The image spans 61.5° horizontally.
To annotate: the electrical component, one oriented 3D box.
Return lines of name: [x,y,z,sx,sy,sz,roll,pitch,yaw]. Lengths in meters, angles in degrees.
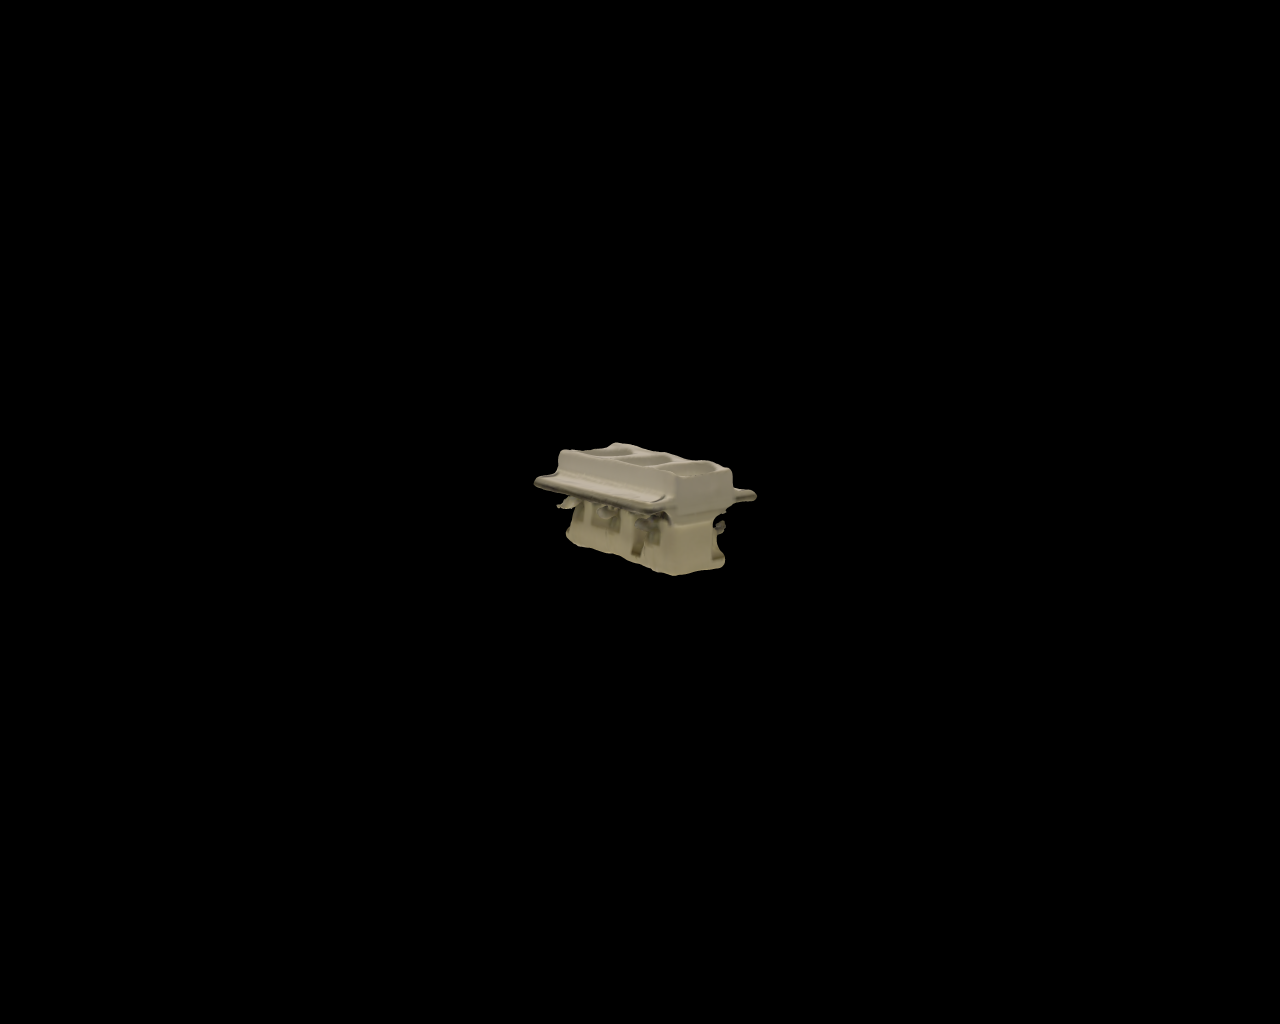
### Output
electrical component: [0.001,-0.003,0.650,0.079,0.063,0.121,-8,14,-35]
